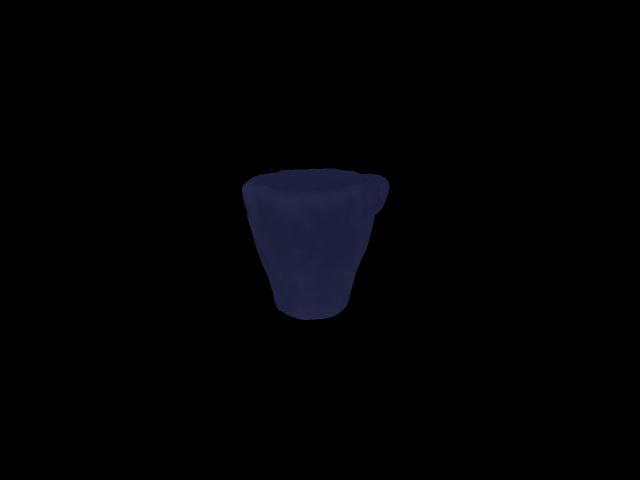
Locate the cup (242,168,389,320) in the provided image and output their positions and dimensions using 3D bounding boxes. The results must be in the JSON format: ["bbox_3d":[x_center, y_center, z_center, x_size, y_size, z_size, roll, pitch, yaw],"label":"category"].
[{"bbox_3d":[0.004,0.001,0.400,0.118,0.095,0.091,-14,21,-40],"label":"cup"}]
